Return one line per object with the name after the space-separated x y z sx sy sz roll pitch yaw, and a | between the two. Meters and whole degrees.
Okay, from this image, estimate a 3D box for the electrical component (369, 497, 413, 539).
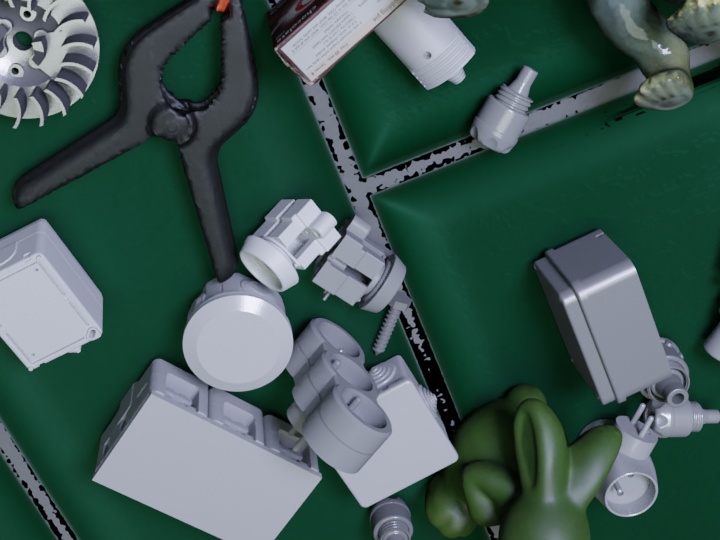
0.028 0.217 0.894 0.035 0.061 0.035 -3 116 -6 | electrical component

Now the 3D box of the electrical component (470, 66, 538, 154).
0.106 -0.115 0.762 0.035 0.035 0.061 24 108 -17 | electrical component

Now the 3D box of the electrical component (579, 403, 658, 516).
0.217 0.146 0.876 0.043 0.077 0.079 17 112 -14 | electrical component

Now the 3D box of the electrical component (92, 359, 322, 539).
-0.118 0.145 0.841 0.150 0.061 0.089 30 108 -19 | electrical component

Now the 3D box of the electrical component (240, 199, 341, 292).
-0.053 -0.018 0.769 0.055 0.066 0.048 -49 116 -21 | electrical component

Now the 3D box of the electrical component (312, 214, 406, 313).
0.000 0.000 0.797 0.055 0.048 0.066 33 107 -12 | electrical component

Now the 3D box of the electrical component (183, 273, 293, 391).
-0.091 0.046 0.803 0.080 0.051 0.080 -3 115 -6 | electrical component

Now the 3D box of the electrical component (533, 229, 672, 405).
0.184 0.036 0.820 0.057 0.078 0.113 -25 116 2 | electrical component

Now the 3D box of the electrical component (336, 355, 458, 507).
0.018 0.127 0.857 0.100 0.048 0.099 -29 115 6 | electrical component

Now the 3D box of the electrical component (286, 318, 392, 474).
-0.028 0.101 0.790 0.052 0.138 0.073 31 108 -27 | electrical component

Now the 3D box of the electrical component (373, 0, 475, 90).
0.043 -0.157 0.728 0.043 0.043 0.081 -41 113 12 | electrical component

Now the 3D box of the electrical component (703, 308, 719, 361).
0.306 0.045 0.858 0.045 0.045 0.055 11 113 -12 | electrical component

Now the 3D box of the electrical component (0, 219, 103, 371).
-0.228 0.020 0.772 0.062 0.061 0.096 -26 124 4 | electrical component

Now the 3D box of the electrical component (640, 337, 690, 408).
0.243 0.086 0.859 0.048 0.062 0.048 -3 116 -6 | electrical component

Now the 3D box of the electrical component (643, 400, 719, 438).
0.269 0.122 0.895 0.061 0.035 0.035 1 115 -11 | electrical component
